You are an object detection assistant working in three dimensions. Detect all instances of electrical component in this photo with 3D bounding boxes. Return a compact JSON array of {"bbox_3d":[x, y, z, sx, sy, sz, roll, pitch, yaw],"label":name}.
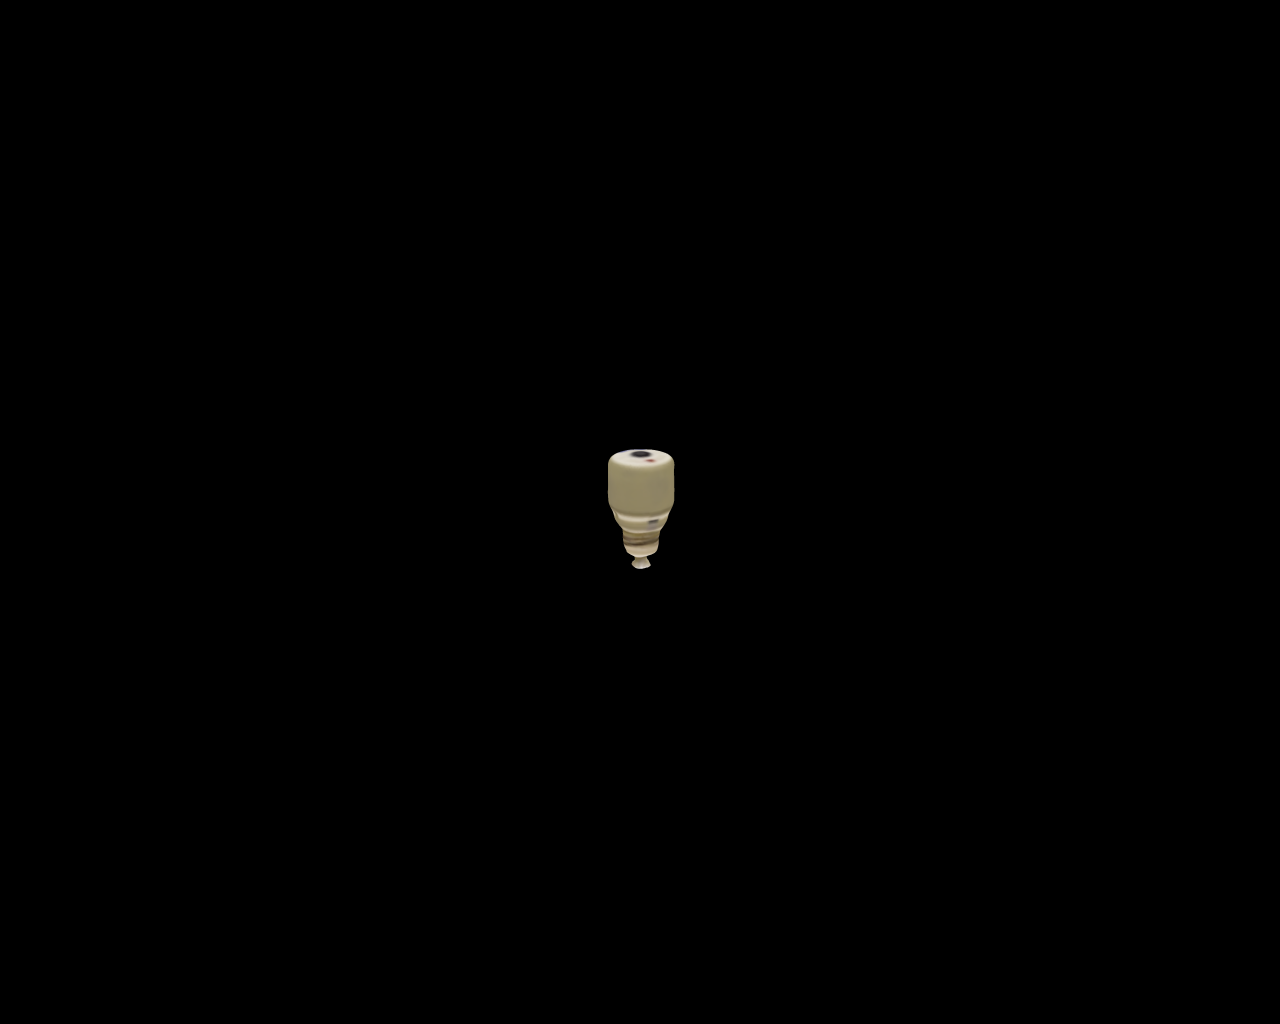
[{"bbox_3d":[0.001,-0.003,0.650,0.040,0.078,0.040,0,20,0],"label":"electrical component"}]
